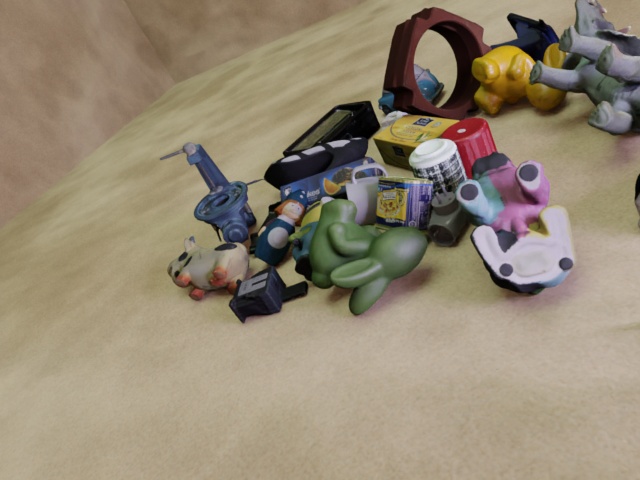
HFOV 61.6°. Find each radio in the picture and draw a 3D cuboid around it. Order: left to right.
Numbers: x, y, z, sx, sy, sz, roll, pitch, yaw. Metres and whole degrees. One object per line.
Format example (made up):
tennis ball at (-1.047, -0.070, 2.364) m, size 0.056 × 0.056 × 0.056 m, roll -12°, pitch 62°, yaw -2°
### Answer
radio at (0.033, -0.241, 1.272) m, size 0.131 × 0.073 × 0.229 m, roll 4°, pitch 43°, yaw 46°

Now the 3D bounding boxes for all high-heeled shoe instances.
high-heeled shoe at (-0.013, -0.172, 1.161) m, size 0.249 × 0.086 × 0.145 m, roll 7°, pitch 44°, yaw 48°

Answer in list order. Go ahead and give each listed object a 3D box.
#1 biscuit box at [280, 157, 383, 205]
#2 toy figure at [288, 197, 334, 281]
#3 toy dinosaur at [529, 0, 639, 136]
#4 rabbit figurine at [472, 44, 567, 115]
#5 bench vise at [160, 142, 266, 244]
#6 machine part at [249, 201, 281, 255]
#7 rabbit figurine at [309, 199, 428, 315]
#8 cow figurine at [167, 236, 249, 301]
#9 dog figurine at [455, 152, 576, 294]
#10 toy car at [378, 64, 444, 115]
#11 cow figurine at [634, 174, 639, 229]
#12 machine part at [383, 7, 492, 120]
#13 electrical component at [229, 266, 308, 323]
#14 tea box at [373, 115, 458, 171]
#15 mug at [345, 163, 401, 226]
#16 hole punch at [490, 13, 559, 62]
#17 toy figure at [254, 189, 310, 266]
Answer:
biscuit box at (0.021, -0.095, 1.040) m, size 0.203 × 0.059 × 0.063 m, roll -16°, pitch 66°, yaw 26°
toy figure at (-0.004, -0.005, 0.919) m, size 0.089 × 0.082 × 0.180 m, roll -12°, pitch 35°, yaw 26°
toy dinosaur at (0.466, -0.236, 0.820) m, size 0.192 × 0.131 × 0.405 m, roll 3°, pitch 43°, yaw -15°
rabbit figurine at (0.399, -0.297, 1.022) m, size 0.162 × 0.121 × 0.173 m, roll -27°, pitch 41°, yaw -16°
bench vise at (-0.205, -0.103, 1.093) m, size 0.129 × 0.240 × 0.224 m, roll -22°, pitch 33°, yaw 12°
machine part at (-0.097, -0.025, 1.078) m, size 0.084 × 0.039 × 0.139 m, roll -19°, pitch 32°, yaw 28°
rabbit figurine at (0.066, 0.018, 0.773) m, size 0.170 × 0.121 × 0.159 m, roll -1°, pitch 45°, yaw 44°
cow figurine at (-0.217, 0.047, 1.023) m, size 0.195 × 0.085 × 0.127 m, roll -12°, pitch 39°, yaw 34°
dog figurine at (0.254, -0.030, 0.712) m, size 0.108 × 0.191 × 0.219 m, roll -23°, pitch -5°, yaw 18°
toy car at (0.209, -0.370, 1.294) m, size 0.162 × 0.102 × 0.109 m, roll 2°, pitch 40°, yaw 41°
cow figurine at (0.440, -0.087, 0.628) m, size 0.167 × 0.098 × 0.068 m, roll -38°, pitch 23°, yaw -14°
machine part at (0.238, -0.349, 1.095) m, size 0.201 × 0.201 × 0.087 m, roll 9°, pitch 4°, yaw -27°
electrical component at (-0.083, 0.085, 0.879) m, size 0.119 × 0.047 × 0.075 m, roll -19°, pitch 31°, yaw 21°
tea box at (0.193, -0.187, 1.046) m, size 0.098 × 0.068 × 0.170 m, roll -38°, pitch 29°, yaw -14°
mug at (0.101, -0.083, 0.931) m, size 0.107 × 0.109 × 0.081 m, roll -12°, pitch 25°, yaw 4°
hole punch at (0.429, -0.395, 1.115) m, size 0.116 × 0.142 × 0.092 m, roll 39°, pitch 98°, yaw 42°
toy figure at (-0.065, -0.026, 0.989) m, size 0.058 × 0.064 × 0.154 m, roll 19°, pitch 77°, yaw 52°
